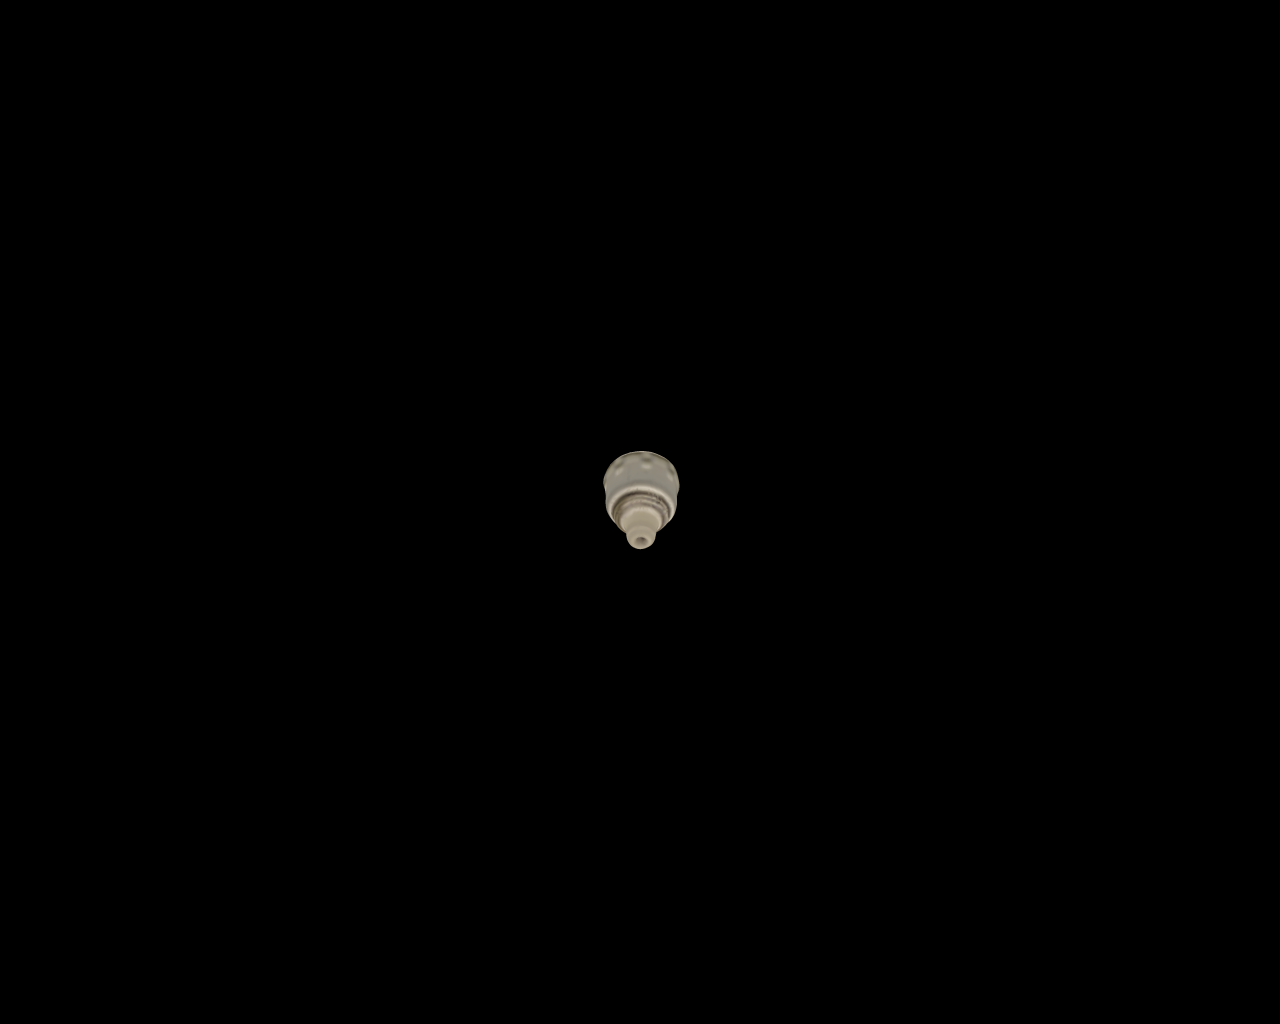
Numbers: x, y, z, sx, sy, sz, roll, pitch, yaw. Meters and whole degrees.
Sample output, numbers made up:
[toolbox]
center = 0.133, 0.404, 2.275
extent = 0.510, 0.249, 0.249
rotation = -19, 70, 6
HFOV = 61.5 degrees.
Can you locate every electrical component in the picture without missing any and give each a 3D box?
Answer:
[electrical component]
center = 0.001, -0.003, 0.650
extent = 0.048, 0.048, 0.062
rotation = 0, 44, 0
